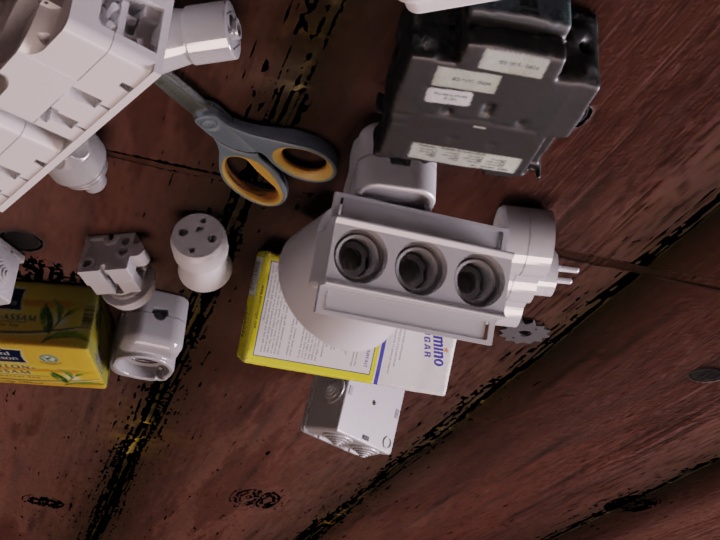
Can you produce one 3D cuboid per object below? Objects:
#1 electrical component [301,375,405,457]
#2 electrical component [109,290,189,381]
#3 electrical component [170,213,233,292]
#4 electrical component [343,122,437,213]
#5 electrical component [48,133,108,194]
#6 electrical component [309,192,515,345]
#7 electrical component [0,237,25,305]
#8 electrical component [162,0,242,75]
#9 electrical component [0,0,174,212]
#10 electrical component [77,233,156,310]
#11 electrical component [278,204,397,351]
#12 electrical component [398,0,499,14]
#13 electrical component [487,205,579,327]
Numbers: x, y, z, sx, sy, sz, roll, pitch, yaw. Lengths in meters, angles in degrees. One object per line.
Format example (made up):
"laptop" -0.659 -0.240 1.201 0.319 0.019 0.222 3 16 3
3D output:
"electrical component" -0.003 0.130 1.059 0.048 0.099 0.100 -4 154 42
"electrical component" -0.197 0.065 0.999 0.054 0.059 0.095 14 150 -18
"electrical component" -0.127 -0.014 0.859 0.045 0.045 0.055 3 151 1
"electrical component" 0.019 -0.057 0.744 0.054 0.059 0.095 7 152 -7
"electrical component" -0.198 -0.076 0.752 0.043 0.043 0.062 -3 153 12
"electrical component" 0.032 0.001 0.715 0.121 0.078 0.063 11 173 -14
"electrical component" -0.346 -0.005 0.898 0.100 0.048 0.099 -8 150 20
"electrical component" -0.103 -0.137 0.631 0.065 0.044 0.044 -6 151 8
"electrical component" -0.177 -0.122 0.598 0.060 0.105 0.186 24 146 -34
"electrical component" -0.200 0.002 0.897 0.066 0.048 0.055 -4 143 14
"electrical component" 0.000 0.000 0.809 0.108 0.108 0.060 19 142 -27
"electrical component" 0.066 -0.172 0.503 0.113 0.078 0.057 -6 148 17
"electrical component" 0.134 0.001 0.846 0.074 0.052 0.138 6 151 -4
